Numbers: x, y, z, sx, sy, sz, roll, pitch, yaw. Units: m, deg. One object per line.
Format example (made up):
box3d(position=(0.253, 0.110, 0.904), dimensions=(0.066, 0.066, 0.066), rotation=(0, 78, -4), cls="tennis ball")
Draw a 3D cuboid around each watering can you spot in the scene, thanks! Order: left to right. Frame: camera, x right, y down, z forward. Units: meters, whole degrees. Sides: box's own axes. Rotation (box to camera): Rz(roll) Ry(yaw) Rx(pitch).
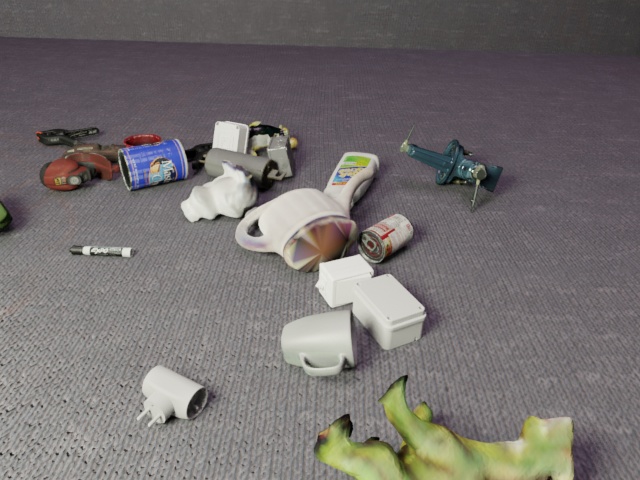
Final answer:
box3d(position=(0.003, -0.052, 1.039), dimensions=(0.350, 0.102, 0.228), rotation=(-24, 37, -16), cls="watering can")

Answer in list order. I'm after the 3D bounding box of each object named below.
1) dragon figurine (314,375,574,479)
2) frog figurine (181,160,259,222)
box3d(position=(0.110, 0.288, 0.523), dimensions=(0.415, 0.119, 0.246), rotation=(-28, 49, -27), cls="dragon figurine")
box3d(position=(-0.218, -0.089, 1.143), dimensions=(0.139, 0.120, 0.160), rotation=(34, 79, 31), cls="frog figurine")
